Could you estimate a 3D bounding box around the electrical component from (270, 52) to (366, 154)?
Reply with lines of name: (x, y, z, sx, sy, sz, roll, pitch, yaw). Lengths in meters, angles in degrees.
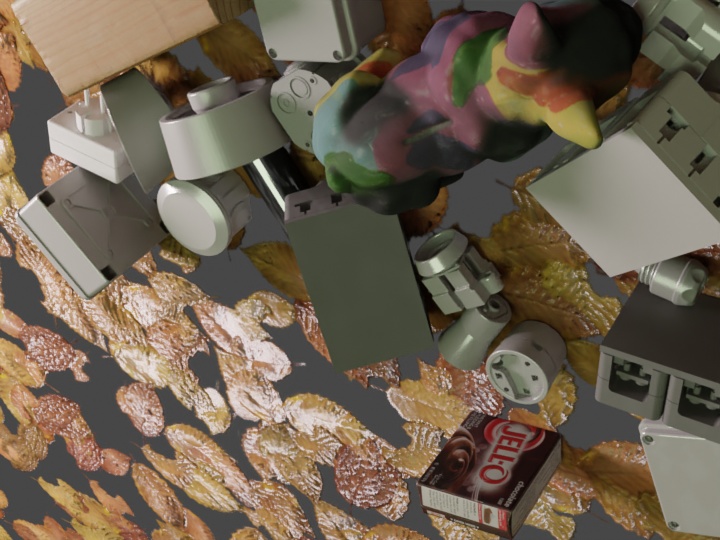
electrical component: (-0.026, -0.134, 0.840, 0.080, 0.051, 0.080, 21, 135, 23)

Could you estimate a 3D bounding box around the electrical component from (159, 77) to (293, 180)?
electrical component: (-0.111, -0.122, 0.877, 0.108, 0.108, 0.060, -4, 115, 39)

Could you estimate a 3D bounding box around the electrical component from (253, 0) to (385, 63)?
electrical component: (-0.036, -0.211, 0.780, 0.078, 0.057, 0.113, 9, 128, 32)

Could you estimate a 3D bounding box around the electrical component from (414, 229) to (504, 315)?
electrical component: (0.077, 0.000, 0.877, 0.066, 0.048, 0.055, -18, 119, 45)

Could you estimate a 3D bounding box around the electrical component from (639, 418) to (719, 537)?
electrical component: (0.285, 0.151, 0.832, 0.109, 0.056, 0.108, -1, 122, 38)

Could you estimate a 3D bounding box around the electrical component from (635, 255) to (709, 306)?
electrical component: (0.218, 0.001, 0.778, 0.061, 0.035, 0.035, 25, 135, 23)

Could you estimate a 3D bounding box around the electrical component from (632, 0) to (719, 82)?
electrical component: (0.196, -0.153, 0.652, 0.057, 0.058, 0.078, 37, 138, 3)

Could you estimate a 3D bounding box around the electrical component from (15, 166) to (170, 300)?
electrical component: (-0.256, -0.046, 1.045, 0.056, 0.108, 0.108, -29, 103, 44)

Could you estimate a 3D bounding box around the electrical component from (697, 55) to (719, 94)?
electrical component: (0.249, -0.108, 0.658, 0.077, 0.043, 0.079, 33, 138, 11)

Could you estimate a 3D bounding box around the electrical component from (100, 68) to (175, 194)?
electrical component: (-0.191, -0.124, 0.942, 0.099, 0.064, 0.099, 51, 172, 11)

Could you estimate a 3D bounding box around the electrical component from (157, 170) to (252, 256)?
electrical component: (-0.142, -0.058, 0.991, 0.080, 0.051, 0.080, 20, 133, 23)

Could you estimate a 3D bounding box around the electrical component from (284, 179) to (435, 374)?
electrical component: (0.000, 0.000, 0.903, 0.089, 0.061, 0.150, -15, 119, 4)

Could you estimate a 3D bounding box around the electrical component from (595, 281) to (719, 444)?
electrical component: (0.255, 0.074, 0.767, 0.150, 0.089, 0.061, 18, 132, 25)

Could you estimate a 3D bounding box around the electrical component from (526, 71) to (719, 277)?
electrical component: (0.185, -0.059, 0.691, 0.089, 0.061, 0.150, 46, 163, -4)

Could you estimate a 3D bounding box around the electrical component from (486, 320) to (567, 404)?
electrical component: (0.139, 0.075, 0.888, 0.055, 0.047, 0.055, 20, 133, 23)

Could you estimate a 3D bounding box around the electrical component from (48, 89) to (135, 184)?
electrical component: (-0.247, -0.136, 1.010, 0.083, 0.047, 0.075, 25, 135, 19)

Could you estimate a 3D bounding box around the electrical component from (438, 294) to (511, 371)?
electrical component: (0.099, 0.049, 0.903, 0.044, 0.044, 0.065, 37, 133, 7)
